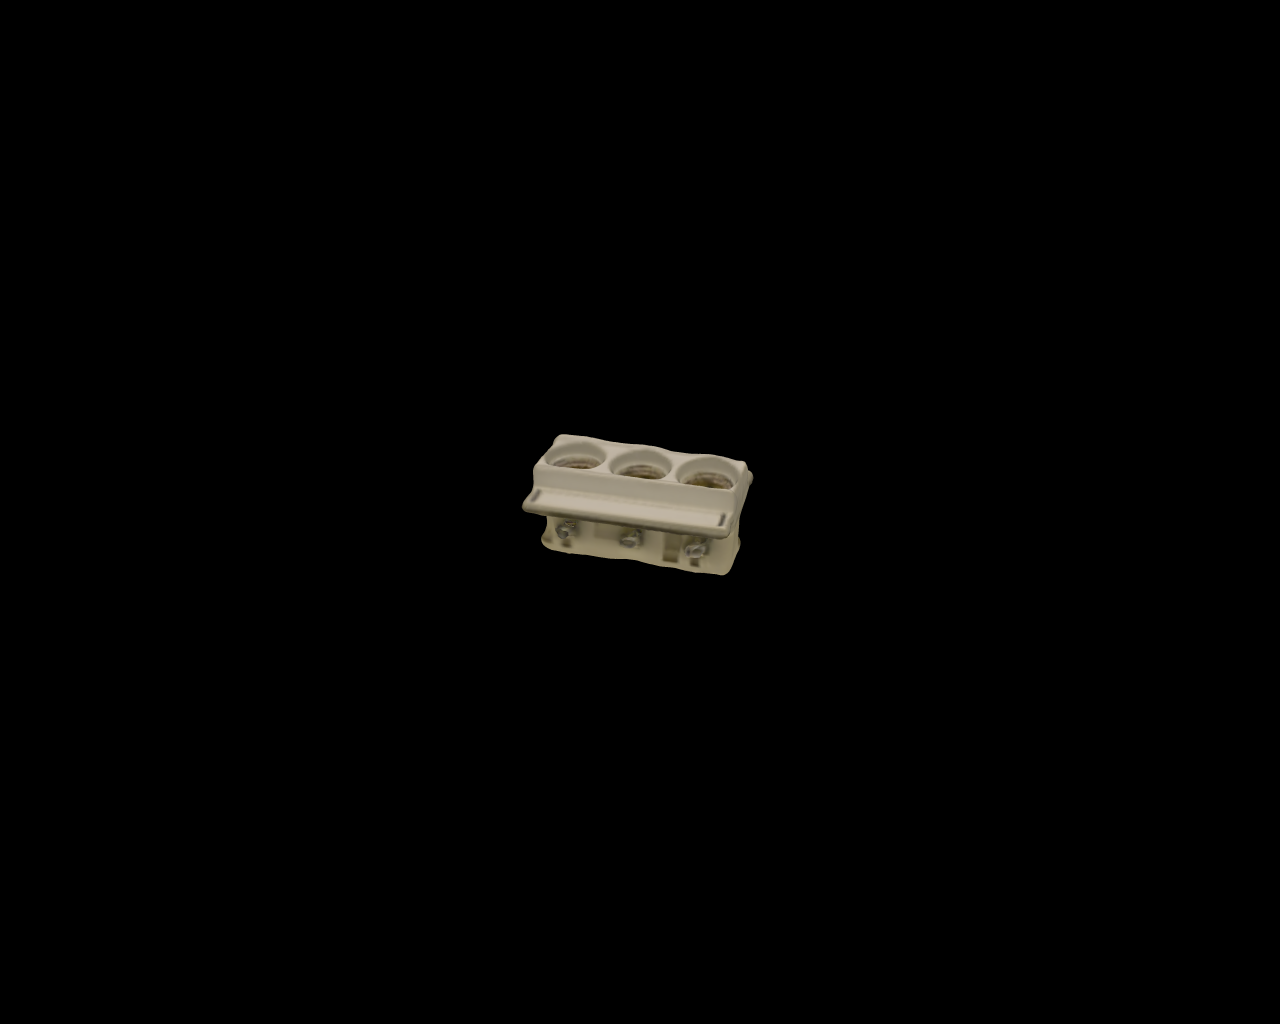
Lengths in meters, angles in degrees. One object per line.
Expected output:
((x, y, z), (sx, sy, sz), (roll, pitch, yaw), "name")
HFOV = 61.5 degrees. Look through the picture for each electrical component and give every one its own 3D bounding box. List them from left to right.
((0.001, -0.003, 0.650), (0.121, 0.063, 0.079), (8, 32, 14), "electrical component")
